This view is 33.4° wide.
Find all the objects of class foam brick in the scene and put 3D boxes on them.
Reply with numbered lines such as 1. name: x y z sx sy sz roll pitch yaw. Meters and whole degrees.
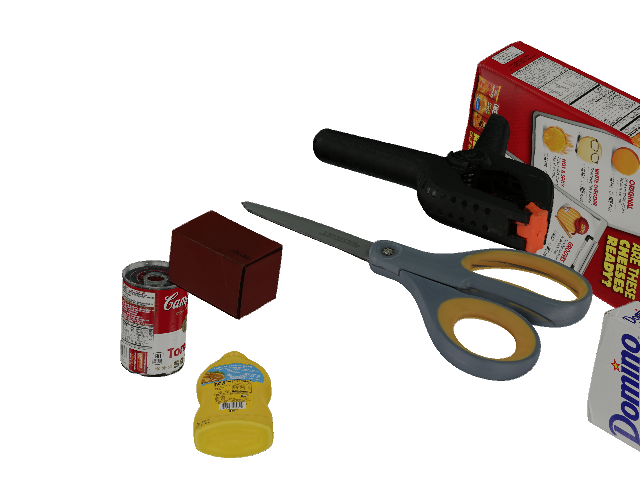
1. foam brick: -0.078 0.019 0.871 0.078 0.051 0.052 26 34 28

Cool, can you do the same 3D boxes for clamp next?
1. clamp: 0.092 -0.046 0.759 0.164 0.036 0.210 -5 26 -12

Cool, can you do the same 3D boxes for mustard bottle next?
1. mustard bottle: -0.110 0.197 1.359 0.096 0.058 0.191 -4 26 -2

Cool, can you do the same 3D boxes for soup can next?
1. soup can: -0.170 0.080 1.092 0.068 0.102 0.068 5 21 -2

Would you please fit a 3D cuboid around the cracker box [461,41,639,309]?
1. cracker box: 0.225 -0.053 0.921 0.214 0.164 0.072 34 50 29

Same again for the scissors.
1. scissors: 0.037 0.023 0.558 0.202 0.016 0.096 10 41 15

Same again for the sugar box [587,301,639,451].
1. sugar box: 0.264 0.118 0.719 0.048 0.093 0.176 -15 29 -38
